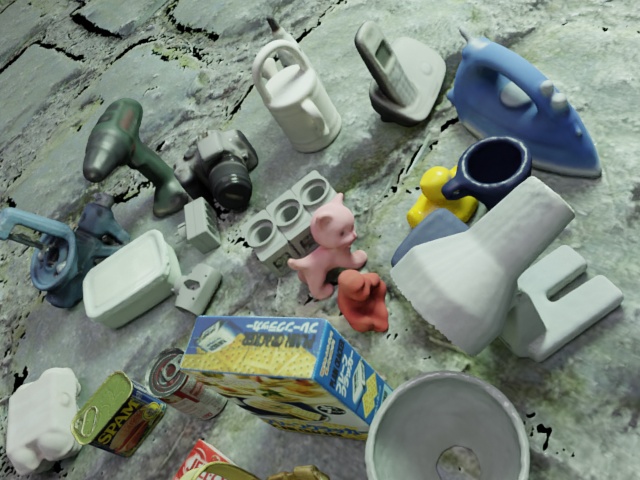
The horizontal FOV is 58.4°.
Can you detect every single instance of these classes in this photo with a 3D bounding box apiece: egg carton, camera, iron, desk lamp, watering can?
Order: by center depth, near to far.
[{"bbox_3d":[0.196,0.041,0.600,0.203,0.214,0.117,-37,48,1],"label":"desk lamp"},{"bbox_3d":[0.275,-0.194,0.773,0.118,0.142,0.257,-38,48,-1],"label":"iron"},{"bbox_3d":[-0.413,0.272,0.868,0.107,0.070,0.150,-31,48,6],"label":"egg carton"},{"bbox_3d":[-0.051,-0.247,0.956,0.172,0.195,0.101,21,70,38],"label":"watering can"},{"bbox_3d":[-0.180,-0.115,0.996,0.143,0.101,0.136,-30,48,7],"label":"camera"}]

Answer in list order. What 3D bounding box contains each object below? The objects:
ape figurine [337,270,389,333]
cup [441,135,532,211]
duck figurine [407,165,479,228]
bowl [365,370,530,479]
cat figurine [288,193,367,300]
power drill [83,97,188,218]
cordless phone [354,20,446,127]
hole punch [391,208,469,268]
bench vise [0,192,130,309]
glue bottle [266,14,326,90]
[{"bbox_3d":[0.051,0.072,0.740,0.075,0.092,0.078,24,71,39],"label":"ape figurine"},{"bbox_3d":[0.221,-0.067,0.744,0.117,0.095,0.091,-28,49,9],"label":"cup"},{"bbox_3d":[0.160,-0.060,0.779,0.104,0.086,0.077,-33,48,4],"label":"duck figurine"},{"bbox_3d":[0.135,0.227,0.594,0.167,0.075,0.167,-15,52,20],"label":"bowl"},{"bbox_3d":[0.007,0.003,0.796,0.128,0.118,0.067,-44,48,-6],"label":"cat figurine"},{"bbox_3d":[-0.325,-0.137,1.018,0.075,0.209,0.229,-21,50,15],"label":"power drill"},{"bbox_3d":[0.121,-0.283,0.893,0.093,0.186,0.148,6,61,32],"label":"cordless phone"},{"bbox_3d":[0.159,0.029,0.712,0.109,0.091,0.100,-47,49,-9],"label":"hole punch"},{"bbox_3d":[-0.458,-0.011,0.994,0.121,0.220,0.207,2,59,30],"label":"bench vise"},{"bbox_3d":[-0.050,-0.332,1.031,0.037,0.174,0.077,-45,48,-6],"label":"glue bottle"}]
